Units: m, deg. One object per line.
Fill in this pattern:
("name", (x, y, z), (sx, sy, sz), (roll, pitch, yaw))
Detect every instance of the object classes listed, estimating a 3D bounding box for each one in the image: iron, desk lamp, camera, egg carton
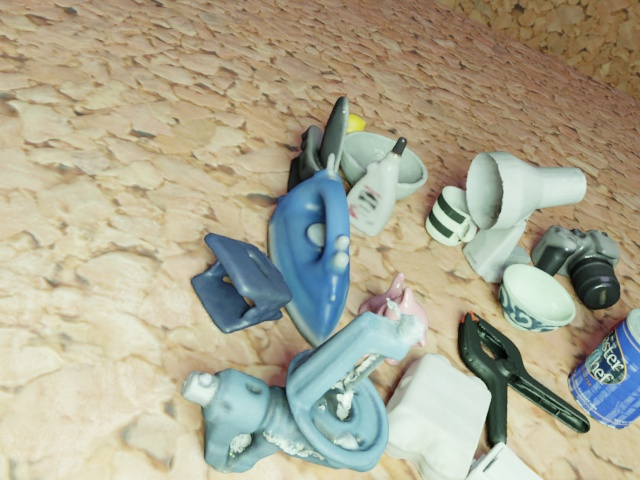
("iron", (0.007, 0.003, 0.764), (0.119, 0.141, 0.258), (11, 38, -18))
("desk lamp", (0.317, -0.038, 0.932), (0.204, 0.213, 0.117), (8, 39, -22))
("camera", (0.471, 0.046, 1.014), (0.143, 0.101, 0.137), (19, 37, -9))
("egg carton", (0.132, 0.199, 0.654), (0.107, 0.069, 0.150), (32, 37, 9))

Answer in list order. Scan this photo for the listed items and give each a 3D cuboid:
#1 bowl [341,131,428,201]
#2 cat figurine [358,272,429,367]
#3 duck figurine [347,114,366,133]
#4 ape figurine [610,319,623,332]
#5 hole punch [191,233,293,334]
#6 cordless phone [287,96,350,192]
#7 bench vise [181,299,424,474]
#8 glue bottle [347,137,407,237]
("bowl", (0.104, -0.121, 1.030), (0.168, 0.074, 0.167), (16, 37, -12))
("cat figurine", (0.097, 0.096, 0.721), (0.067, 0.117, 0.128), (18, 37, -9))
("duck figurine", (0.058, -0.195, 1.087), (0.105, 0.086, 0.077), (15, 37, -13))
("ape figurine", (0.521, 0.147, 0.925), (0.077, 0.092, 0.076), (37, 38, 16))
("hole punch", (-0.091, 0.043, 0.699), (0.101, 0.091, 0.108), (-12, 50, -39))
("cordless phone", (0.017, -0.161, 0.937), (0.094, 0.185, 0.147), (14, 37, -14))
("bench vise", (-0.009, 0.143, 0.515), (0.208, 0.219, 0.121), (1, 42, -29))
("glue bottle", (0.095, -0.089, 0.902), (0.078, 0.173, 0.037), (35, 37, 14))
